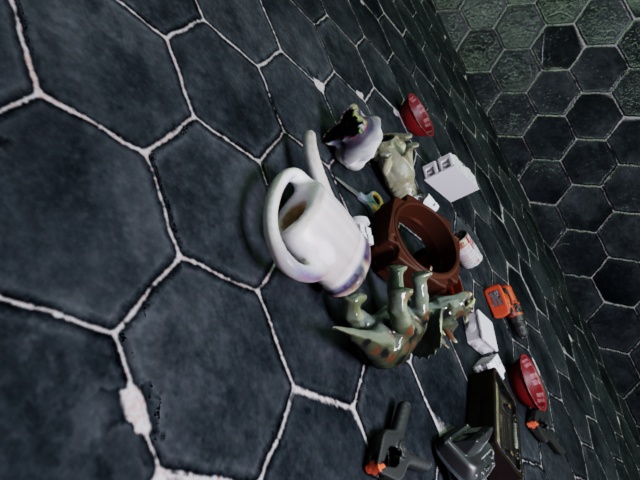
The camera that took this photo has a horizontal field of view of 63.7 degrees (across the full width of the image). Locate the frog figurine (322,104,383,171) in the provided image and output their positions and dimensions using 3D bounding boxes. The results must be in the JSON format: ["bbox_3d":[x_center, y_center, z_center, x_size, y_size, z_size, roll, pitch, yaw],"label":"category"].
[{"bbox_3d":[0.098,-0.219,1.186,0.157,0.123,0.139,37,71,-51],"label":"frog figurine"}]

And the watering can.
[{"bbox_3d":[0.003,-0.045,0.902,0.221,0.103,0.356,48,34,-24],"label":"watering can"}]
